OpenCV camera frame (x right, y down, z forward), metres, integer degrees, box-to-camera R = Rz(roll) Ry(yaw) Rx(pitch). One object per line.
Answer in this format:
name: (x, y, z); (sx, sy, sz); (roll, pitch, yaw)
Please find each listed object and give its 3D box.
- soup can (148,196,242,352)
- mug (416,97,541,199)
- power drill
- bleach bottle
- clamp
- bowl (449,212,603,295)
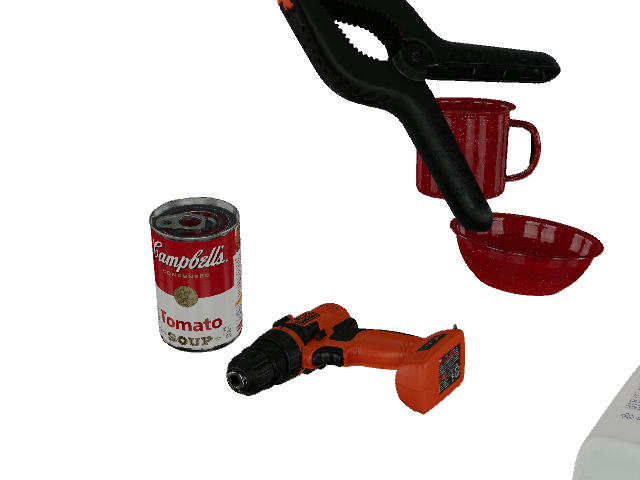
soup can: (-0.095, 0.026, 0.823); (0.068, 0.102, 0.068); (0, 29, 0)
mug: (0.140, -0.082, 0.964); (0.117, 0.081, 0.093); (4, 16, 13)
power drill: (0.028, 0.112, 1.003); (0.188, 0.057, 0.184); (9, 20, 31)
bleach bottle: (0.243, 0.098, 0.648); (0.103, 0.068, 0.250); (18, 29, 29)
clamp: (0.060, -0.108, 0.735); (0.210, 0.164, 0.036); (27, -31, -10)
bowl: (0.214, 0.018, 1.131); (0.162, 0.055, 0.162); (6, 17, -2)
